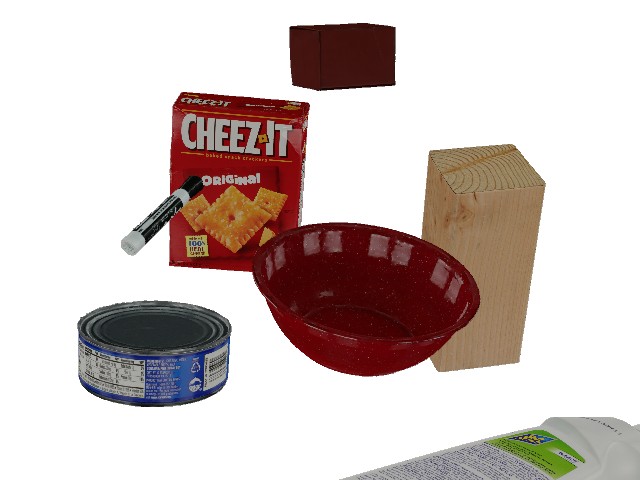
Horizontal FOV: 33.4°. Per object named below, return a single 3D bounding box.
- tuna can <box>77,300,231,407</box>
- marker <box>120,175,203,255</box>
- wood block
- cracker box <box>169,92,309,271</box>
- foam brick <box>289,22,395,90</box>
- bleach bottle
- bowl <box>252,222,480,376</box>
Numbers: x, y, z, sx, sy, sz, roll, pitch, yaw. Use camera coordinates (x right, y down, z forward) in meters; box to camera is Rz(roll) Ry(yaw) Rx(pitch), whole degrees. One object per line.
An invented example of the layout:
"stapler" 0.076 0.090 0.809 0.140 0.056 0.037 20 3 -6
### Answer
"tuna can" -0.094 0.063 0.602 0.086 0.034 0.086 3 14 -1
"marker" -0.152 -0.027 1.046 0.020 0.020 0.121 0 35 36
"wood block" 0.153 0.019 1.057 0.090 0.206 0.090 -5 32 -10
"cracker box" -0.103 -0.068 1.335 0.164 0.214 0.072 5 22 2
"foam brick" 0.019 -0.158 0.913 0.078 0.051 0.053 -8 18 -28
"bleach bottle" 0.110 0.149 0.594 0.250 0.068 0.103 -10 21 -32
"bowl" 0.029 0.048 0.758 0.162 0.055 0.162 6 28 -3
